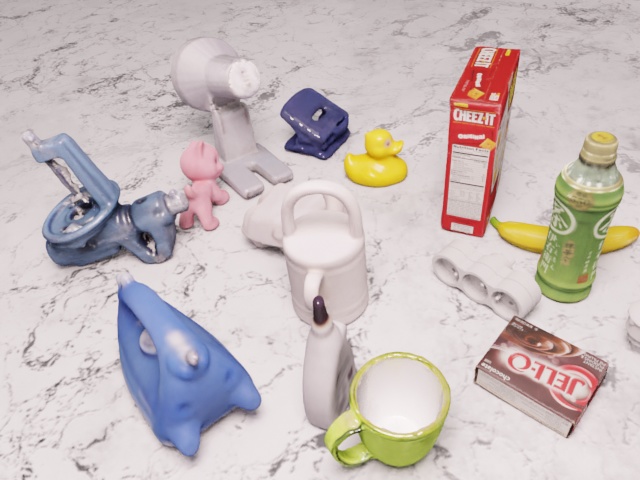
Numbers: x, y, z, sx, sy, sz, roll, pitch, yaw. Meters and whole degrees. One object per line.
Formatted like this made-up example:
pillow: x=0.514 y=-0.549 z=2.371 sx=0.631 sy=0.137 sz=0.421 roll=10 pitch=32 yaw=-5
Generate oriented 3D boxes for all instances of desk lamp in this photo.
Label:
desk lamp: x=-0.143 y=-0.212 z=0.940 sx=0.118 sy=0.214 sz=0.202 roll=-29 pitch=46 yaw=-23

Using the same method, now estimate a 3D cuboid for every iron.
iron: x=-0.180 y=0.106 z=0.642 sx=0.119 sy=0.142 sz=0.257 roll=-32 pitch=47 yaw=-26

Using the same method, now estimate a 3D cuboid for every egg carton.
egg carton: x=-0.034 y=-0.024 z=0.824 sx=0.150 sy=0.069 sz=0.107 roll=14 pitch=45 yaw=21

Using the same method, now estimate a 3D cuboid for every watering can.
watering can: x=0.004 y=0.002 z=0.696 sx=0.101 sy=0.194 sz=0.172 roll=-11 pitch=42 yaw=-5

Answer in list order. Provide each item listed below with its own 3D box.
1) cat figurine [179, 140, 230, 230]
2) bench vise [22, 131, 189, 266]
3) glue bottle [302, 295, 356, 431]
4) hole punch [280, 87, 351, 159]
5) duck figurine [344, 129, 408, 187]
cat figurine: x=-0.187 y=-0.096 z=0.888 sx=0.067 sy=0.118 sz=0.128 roll=0 pitch=42 yaw=7
bench vise: x=-0.297 y=-0.066 z=0.790 sx=0.208 sy=0.220 sz=0.121 roll=-19 pitch=43 yaw=-14
glue bottle: x=0.007 y=0.117 z=0.582 sx=0.037 sy=0.173 sz=0.078 roll=12 pitch=45 yaw=20
hole punch: x=-0.005 y=-0.210 z=1.013 sx=0.100 sy=0.091 sz=0.109 roll=17 pitch=47 yaw=24
duck figurine: x=0.089 y=-0.139 z=0.926 sx=0.104 sy=0.086 sz=0.077 roll=1 pitch=42 yaw=9
